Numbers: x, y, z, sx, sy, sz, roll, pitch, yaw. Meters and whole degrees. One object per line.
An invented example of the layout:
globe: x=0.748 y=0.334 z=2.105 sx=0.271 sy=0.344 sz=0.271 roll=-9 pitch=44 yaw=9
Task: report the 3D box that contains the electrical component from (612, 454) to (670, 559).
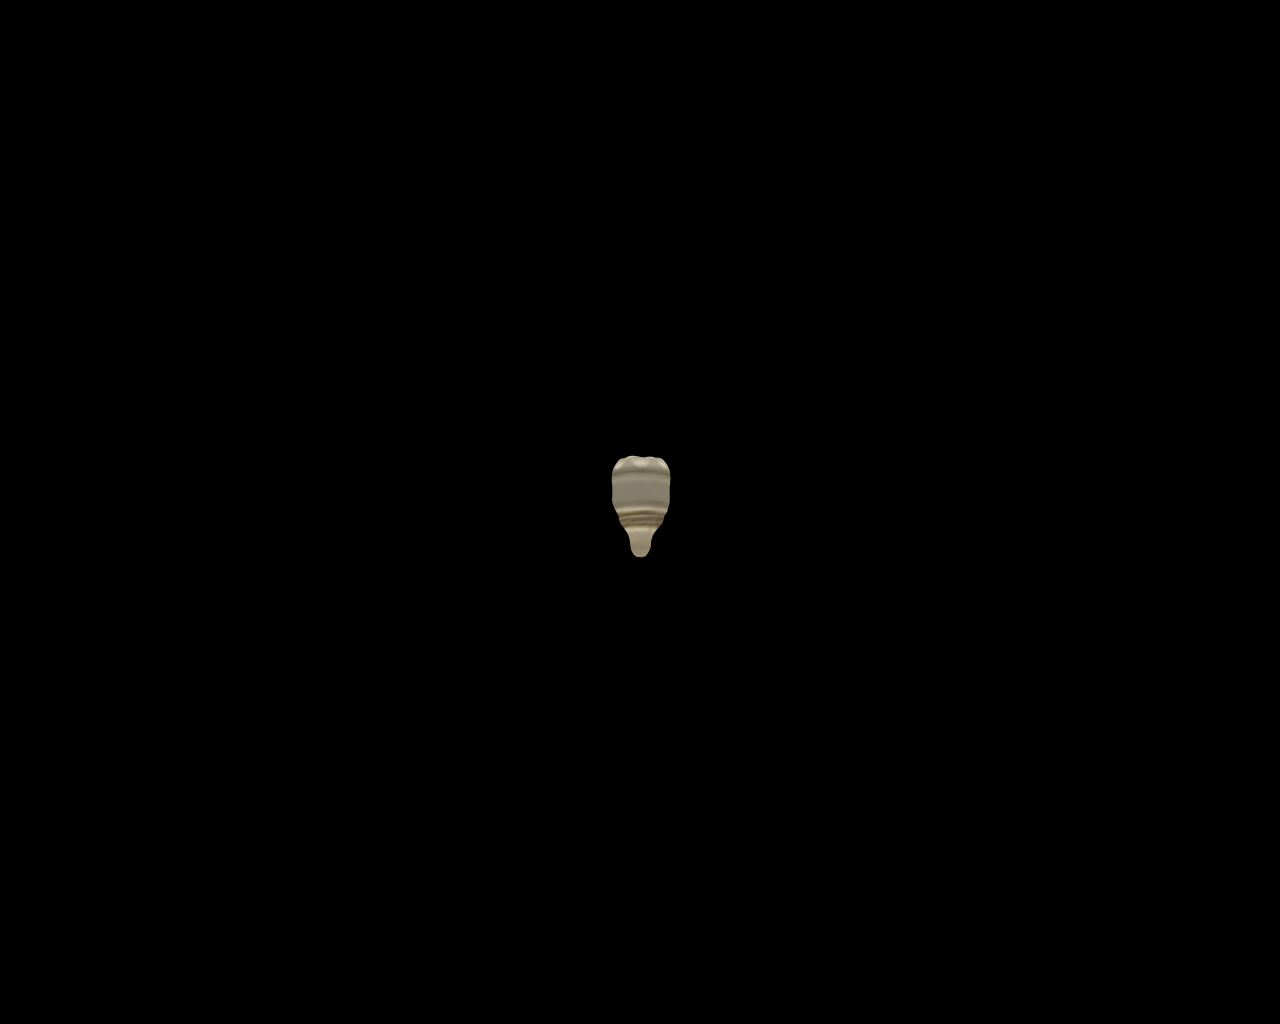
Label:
electrical component: x=0.001 y=-0.003 z=0.650 sx=0.035 sy=0.061 sz=0.035 roll=0 pitch=-8 yaw=0
